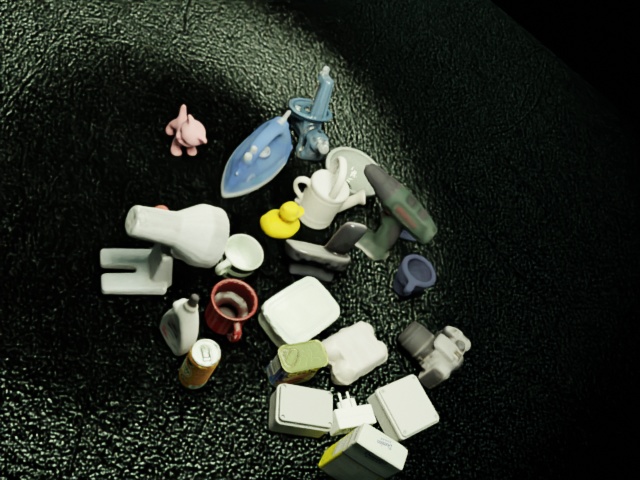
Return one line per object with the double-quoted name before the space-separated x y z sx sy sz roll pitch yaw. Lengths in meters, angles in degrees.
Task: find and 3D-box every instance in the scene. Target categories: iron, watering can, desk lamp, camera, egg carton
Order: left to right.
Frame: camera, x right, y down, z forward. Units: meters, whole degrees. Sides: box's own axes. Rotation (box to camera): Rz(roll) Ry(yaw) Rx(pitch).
"desk lamp" -0.295 0.014 1.080 0.204 0.213 0.118 1 55 -28
"iron" -0.148 -0.214 1.388 0.118 0.141 0.259 34 46 -1
"watering can" 0.027 -0.121 1.377 0.173 0.194 0.101 -2 57 -30
"egg carton" 0.069 0.237 1.207 0.151 0.069 0.107 -23 69 -39
"camera" 0.255 0.236 1.290 0.136 0.100 0.143 43 47 7

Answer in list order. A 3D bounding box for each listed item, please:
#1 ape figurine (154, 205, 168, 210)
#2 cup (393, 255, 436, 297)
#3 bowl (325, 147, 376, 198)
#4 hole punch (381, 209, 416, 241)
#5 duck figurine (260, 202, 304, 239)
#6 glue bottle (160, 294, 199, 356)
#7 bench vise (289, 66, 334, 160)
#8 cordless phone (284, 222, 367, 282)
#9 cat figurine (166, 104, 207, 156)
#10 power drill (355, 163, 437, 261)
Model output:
"ape figurine" -0.336 -0.039 1.182 0.076 0.092 0.077 -10 61 -34
"cup" 0.213 0.104 1.374 0.091 0.095 0.118 36 46 0
"bowl" 0.080 -0.163 1.522 0.168 0.074 0.167 15 50 -18
"hole punch" 0.230 -0.065 1.517 0.109 0.091 0.101 14 50 -19
"duck figurine" -0.084 -0.054 1.338 0.105 0.086 0.077 -9 60 -34
"glue bottle" -0.246 0.143 1.035 0.037 0.173 0.078 -26 71 -40
"bench vise" 0.001 -0.330 1.507 0.122 0.219 0.207 -19 66 -38
"cordless phone" 0.012 0.005 1.277 0.148 0.185 0.094 10 51 -22
"cat figurine" -0.312 -0.260 1.350 0.067 0.117 0.127 -5 58 -31
"power drill" 0.159 -0.052 1.387 0.229 0.208 0.076 38 46 2
